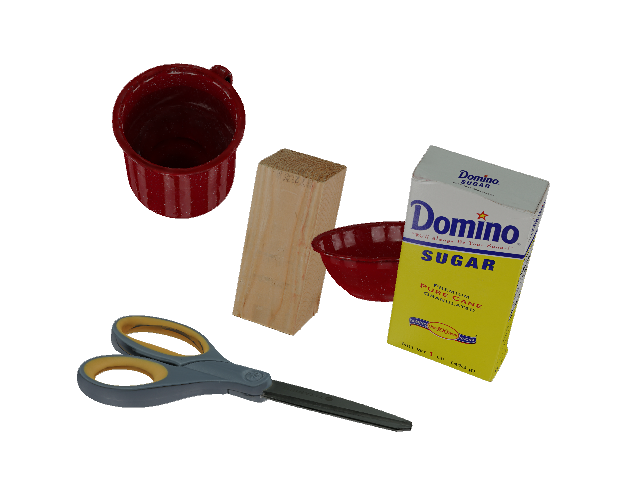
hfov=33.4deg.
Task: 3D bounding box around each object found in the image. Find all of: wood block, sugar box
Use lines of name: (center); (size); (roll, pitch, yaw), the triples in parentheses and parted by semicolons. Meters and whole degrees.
wood block: (-0.040, 0.000, 1.348); (0.090, 0.206, 0.090); (17, 22, 15)
sugar box: (0.106, 0.021, 0.802); (0.093, 0.176, 0.048); (19, 46, 16)

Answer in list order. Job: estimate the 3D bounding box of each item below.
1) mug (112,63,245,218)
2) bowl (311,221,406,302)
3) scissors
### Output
mug: (-0.098, -0.078, 0.786); (0.093, 0.117, 0.081); (23, -26, 6)
bowl: (0.072, 0.024, 1.087); (0.162, 0.055, 0.162); (-3, 13, 1)
scissors: (-0.057, 0.089, 0.616); (0.202, 0.016, 0.096); (20, 30, 32)
